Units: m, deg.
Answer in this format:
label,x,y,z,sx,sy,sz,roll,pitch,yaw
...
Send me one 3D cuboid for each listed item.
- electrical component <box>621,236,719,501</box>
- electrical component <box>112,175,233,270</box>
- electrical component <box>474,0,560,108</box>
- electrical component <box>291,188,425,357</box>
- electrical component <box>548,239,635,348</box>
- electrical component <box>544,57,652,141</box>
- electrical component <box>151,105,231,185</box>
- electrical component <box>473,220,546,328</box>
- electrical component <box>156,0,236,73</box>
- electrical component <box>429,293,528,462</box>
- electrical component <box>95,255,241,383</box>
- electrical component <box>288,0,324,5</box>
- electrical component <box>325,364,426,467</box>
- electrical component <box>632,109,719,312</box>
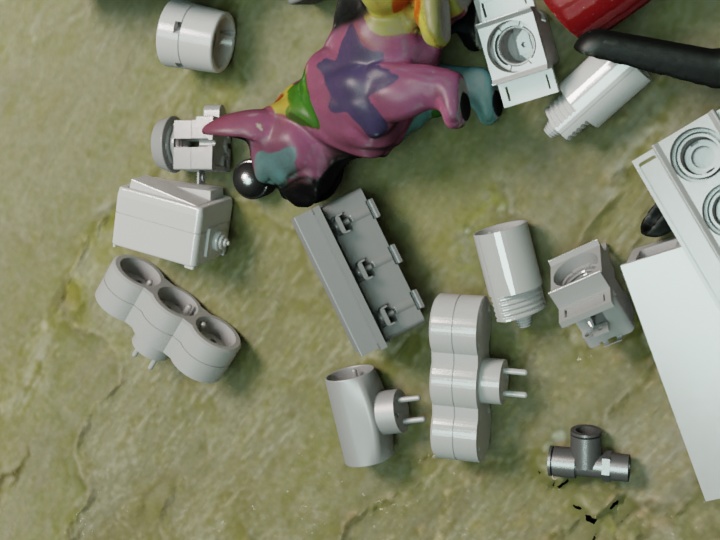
label,x,y,z,sx,sy,sz,roll,pitch,yaw
electrical component,0.276,0.061,0.785,0.105,0.060,0.186,-19,96,23
electrical component,-0.153,-0.043,0.917,0.096,0.062,0.061,15,108,16
electrical component,0.118,-0.164,0.786,0.042,0.064,0.081,-13,98,24
electrical component,0.000,0.000,0.866,0.063,0.079,0.121,-26,93,-5
electrical component,0.175,0.020,0.808,0.042,0.081,0.063,-25,116,24
electrical component,0.168,-0.127,0.787,0.081,0.043,0.043,-43,86,24
electrical component,-0.142,-0.105,0.906,0.055,0.048,0.066,2,92,17
electrical component,0.119,0.006,0.838,0.043,0.043,0.081,-12,99,23
electrical component,-0.133,-0.189,0.878,0.047,0.055,0.055,14,107,13
electrical component,0.098,0.088,0.862,0.074,0.052,0.138,3,104,20
electrical component,-0.178,0.056,0.956,0.138,0.052,0.073,37,113,8
electrical component,-0.057,-0.238,0.841,0.077,0.047,0.065,-16,97,23
electrical component,0.016,0.120,0.904,0.079,0.044,0.077,-10,100,22
electrical component,0.246,-0.039,0.705,0.079,0.063,0.121,-32,80,22
